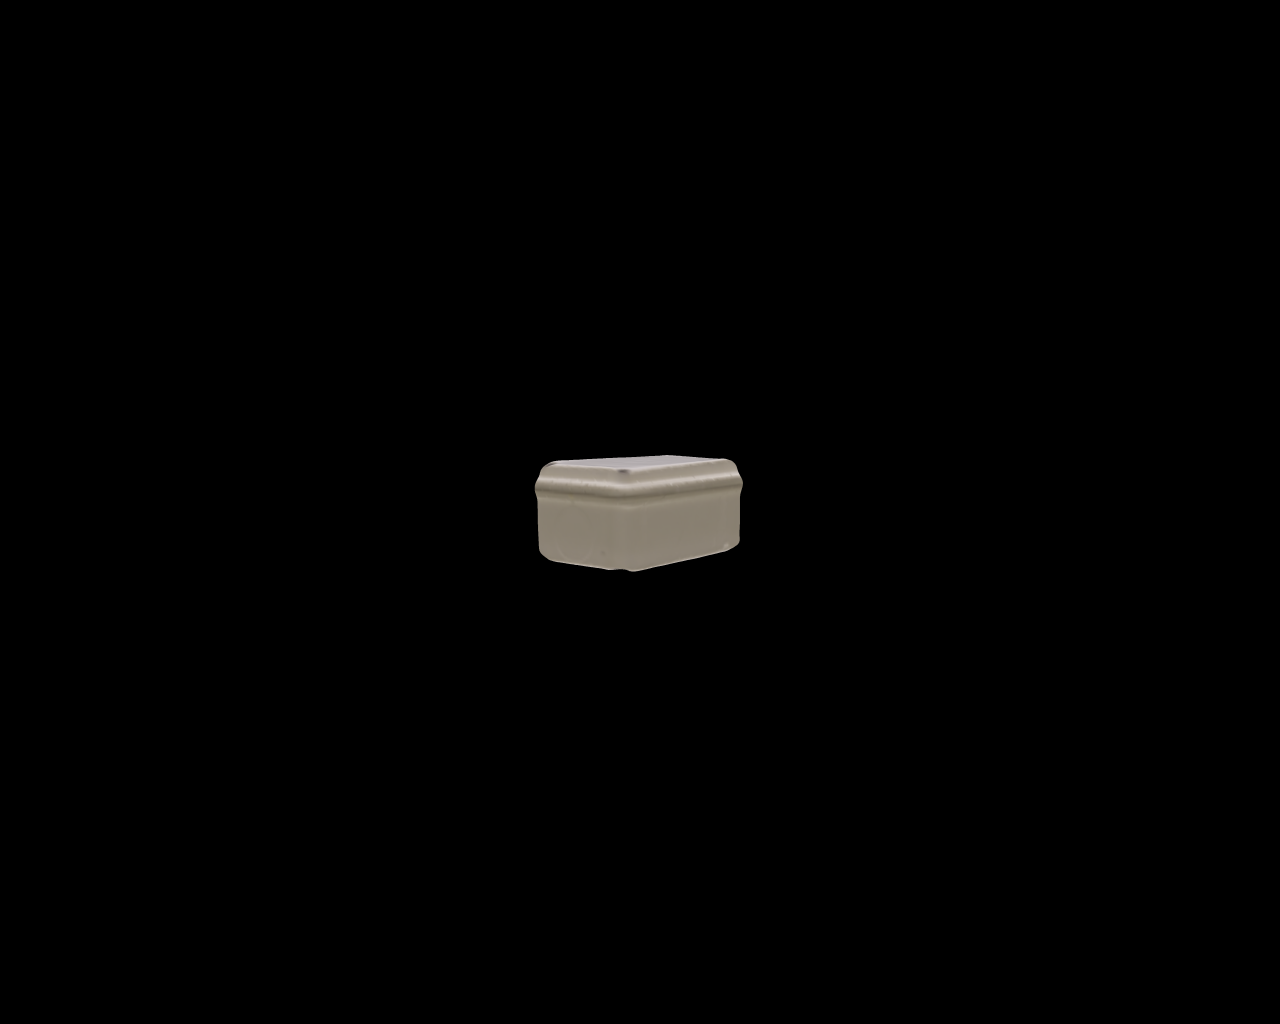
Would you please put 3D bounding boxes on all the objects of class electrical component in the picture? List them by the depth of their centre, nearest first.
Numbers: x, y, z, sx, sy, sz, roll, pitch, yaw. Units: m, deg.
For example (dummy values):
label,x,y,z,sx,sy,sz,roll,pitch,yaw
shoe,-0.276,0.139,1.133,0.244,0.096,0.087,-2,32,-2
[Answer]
label,x,y,z,sx,sy,sz,roll,pitch,yaw
electrical component,0.001,-0.003,0.650,0.078,0.057,0.113,6,9,43
